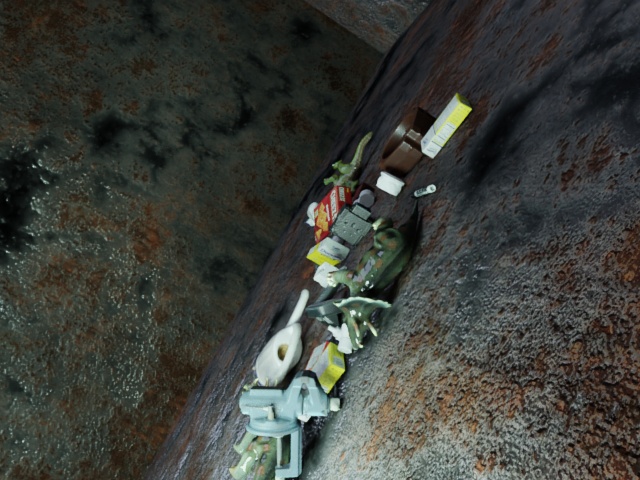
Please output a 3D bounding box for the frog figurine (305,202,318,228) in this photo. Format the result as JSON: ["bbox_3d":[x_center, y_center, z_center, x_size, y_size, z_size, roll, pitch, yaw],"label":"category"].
[{"bbox_3d":[0.007,-0.111,2.211,0.124,0.139,0.156,-33,-22,-24],"label":"frog figurine"}]

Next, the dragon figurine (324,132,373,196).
[{"bbox_3d":[0.136,-0.273,2.277,0.404,0.121,0.248,-56,28,24],"label":"dragon figurine"}]

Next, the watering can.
[{"bbox_3d":[-0.114,0.332,1.644,0.220,0.103,0.356,-51,14,38],"label":"watering can"}]
